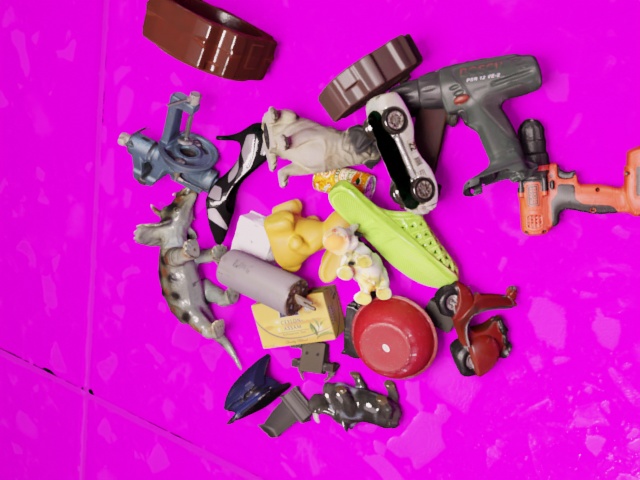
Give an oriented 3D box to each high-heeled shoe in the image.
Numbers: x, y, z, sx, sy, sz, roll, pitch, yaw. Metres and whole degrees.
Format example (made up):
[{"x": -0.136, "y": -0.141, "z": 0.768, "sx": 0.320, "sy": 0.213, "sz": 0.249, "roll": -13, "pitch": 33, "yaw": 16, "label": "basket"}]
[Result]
[{"x": -0.143, "y": -0.107, "z": 1.061, "sx": 0.145, "sy": 0.086, "sz": 0.248, "roll": 6, "pitch": 104, "yaw": 11, "label": "high-heeled shoe"}]

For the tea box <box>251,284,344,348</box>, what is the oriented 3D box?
[{"x": -0.042, "y": 0.153, "z": 1.073, "sx": 0.170, "sy": 0.068, "sz": 0.098, "roll": -15, "pitch": 95, "yaw": 28, "label": "tea box"}]

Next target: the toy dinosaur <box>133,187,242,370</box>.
[{"x": -0.284, "y": 0.093, "z": 1.154, "sx": 0.192, "sy": 0.131, "sz": 0.404, "roll": 2, "pitch": 106, "yaw": 37, "label": "toy dinosaur"}]

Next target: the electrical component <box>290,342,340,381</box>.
[{"x": -0.012, "y": 0.246, "z": 1.094, "sx": 0.102, "sy": 0.045, "sz": 0.078, "roll": -4, "pitch": 71, "yaw": 23, "label": "electrical component"}]

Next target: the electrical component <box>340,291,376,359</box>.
[{"x": 0.104, "y": 0.164, "z": 1.012, "sx": 0.115, "sy": 0.058, "sz": 0.134, "roll": 11, "pitch": 106, "yaw": 21, "label": "electrical component"}]

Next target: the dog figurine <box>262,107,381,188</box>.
[{"x": 0.002, "y": -0.183, "z": 0.967, "sx": 0.121, "sy": 0.191, "sz": 0.172, "roll": 102, "pitch": 151, "yaw": -51, "label": "dog figurine"}]

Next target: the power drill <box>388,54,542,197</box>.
[{"x": 0.231, "y": -0.174, "z": 0.824, "sx": 0.232, "sy": 0.086, "sz": 0.207, "roll": -15, "pitch": 73, "yaw": 18, "label": "power drill"}]

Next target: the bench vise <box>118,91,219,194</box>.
[{"x": -0.293, "y": -0.202, "z": 1.075, "sx": 0.224, "sy": 0.129, "sz": 0.240, "roll": 34, "pitch": 132, "yaw": 7, "label": "bench vise"}]

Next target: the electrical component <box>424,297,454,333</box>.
[{"x": 0.219, "y": 0.137, "z": 0.970, "sx": 0.063, "sy": 0.021, "sz": 0.094, "roll": 31, "pitch": 113, "yaw": 16, "label": "electrical component"}]

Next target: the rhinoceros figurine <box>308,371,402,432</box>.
[{"x": 0.068, "y": 0.323, "z": 1.060, "sx": 0.191, "sy": 0.073, "sz": 0.112, "roll": 1, "pitch": 112, "yaw": 23, "label": "rhinoceros figurine"}]

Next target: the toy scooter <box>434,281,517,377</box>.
[{"x": 0.279, "y": 0.142, "z": 0.913, "sx": 0.135, "sy": 0.075, "sz": 0.183, "roll": -20, "pitch": 107, "yaw": 0, "label": "toy scooter"}]

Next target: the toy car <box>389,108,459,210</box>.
[{"x": 0.177, "y": -0.148, "z": 0.913, "sx": 0.089, "sy": 0.053, "sz": 0.202, "roll": 12, "pitch": 102, "yaw": 12, "label": "toy car"}]

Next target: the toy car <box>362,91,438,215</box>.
[{"x": 0.129, "y": -0.133, "z": 0.849, "sx": 0.073, "sy": 0.056, "sz": 0.201, "roll": -3, "pitch": 114, "yaw": 65, "label": "toy car"}]

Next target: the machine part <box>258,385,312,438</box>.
[{"x": -0.072, "y": 0.376, "z": 1.152, "sx": 0.084, "sy": 0.039, "sz": 0.139, "roll": 47, "pitch": 115, "yaw": 4, "label": "machine part"}]

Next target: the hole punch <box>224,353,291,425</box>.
[{"x": -0.143, "y": 0.311, "z": 1.133, "sx": 0.142, "sy": 0.115, "sz": 0.092, "roll": -40, "pitch": 75, "yaw": 26, "label": "hole punch"}]

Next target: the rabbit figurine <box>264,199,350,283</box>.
[{"x": -0.002, "y": -0.003, "z": 0.999, "sx": 0.173, "sy": 0.122, "sz": 0.162, "roll": -15, "pitch": 98, "yaw": 8, "label": "rabbit figurine"}]

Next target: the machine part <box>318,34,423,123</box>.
[{"x": 0.081, "y": -0.256, "z": 0.865, "sx": 0.179, "sy": 0.179, "sz": 0.056, "roll": -31, "pitch": 94, "yaw": 27, "label": "machine part"}]

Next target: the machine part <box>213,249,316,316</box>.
[{"x": -0.111, "y": 0.078, "z": 1.021, "sx": 0.243, "sy": 0.079, "sz": 0.079, "roll": 23, "pitch": 110, "yaw": 27, "label": "machine part"}]

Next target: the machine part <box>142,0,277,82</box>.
[{"x": -0.196, "y": -0.361, "z": 0.961, "sx": 0.202, "sy": 0.201, "sz": 0.087, "roll": 35, "pitch": 116, "yaw": 15, "label": "machine part"}]

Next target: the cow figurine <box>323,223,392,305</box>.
[{"x": 0.065, "y": 0.027, "z": 0.937, "sx": 0.068, "sy": 0.098, "sz": 0.167, "roll": -22, "pitch": 121, "yaw": 21, "label": "cow figurine"}]
